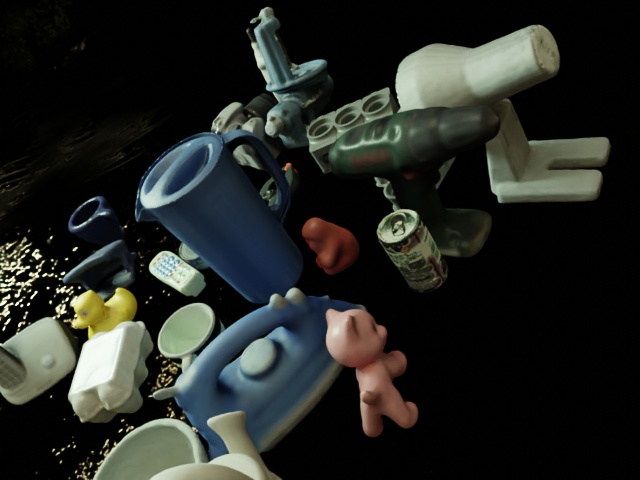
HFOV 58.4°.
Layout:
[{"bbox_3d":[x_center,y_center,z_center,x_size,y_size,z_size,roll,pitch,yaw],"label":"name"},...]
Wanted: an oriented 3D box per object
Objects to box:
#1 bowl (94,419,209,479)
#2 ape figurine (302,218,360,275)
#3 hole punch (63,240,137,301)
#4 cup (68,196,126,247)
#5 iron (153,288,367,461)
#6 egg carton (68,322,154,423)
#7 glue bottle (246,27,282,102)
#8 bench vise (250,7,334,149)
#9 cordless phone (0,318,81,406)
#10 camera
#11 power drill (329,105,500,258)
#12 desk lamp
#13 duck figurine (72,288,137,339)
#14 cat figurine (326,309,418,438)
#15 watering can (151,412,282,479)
[{"bbox_3d":[-0.185,0.298,0.660,0.167,0.075,0.167,-20,42,20],"label":"bowl"},{"bbox_3d":[0.007,0.003,0.792,0.076,0.092,0.078,-19,43,21],"label":"ape figurine"},{"bbox_3d":[-0.404,0.048,1.051,0.108,0.091,0.101,-31,40,8],"label":"hole punch"},{"bbox_3d":[-0.423,-0.027,1.136,0.117,0.095,0.092,-4,50,34],"label":"cup"},{"bbox_3d":[-0.066,0.135,0.678,0.258,0.142,0.118,-44,40,-8],"label":"iron"},{"bbox_3d":[-0.308,0.195,0.855,0.107,0.070,0.150,-23,41,16],"label":"egg carton"},{"bbox_3d":[-0.098,-0.349,1.148,0.037,0.174,0.078,-19,43,21],"label":"glue bottle"},{"bbox_3d":[-0.052,-0.286,1.016,0.121,0.220,0.207,-19,43,21],"label":"bench vise"},{"bbox_3d":[-0.498,0.171,0.926,0.147,0.186,0.094,-35,39,2],"label":"cordless phone"},{"bbox_3d":[-0.130,-0.223,1.106,0.137,0.101,0.142,-49,41,-14],"label":"camera"},{"bbox_3d":[0.128,-0.071,0.682,0.228,0.209,0.076,5,55,40],"label":"power drill"},{"bbox_3d":[0.219,-0.151,0.689,0.202,0.214,0.118,1,53,37],"label":"desk lamp"},{"bbox_3d":[-0.367,0.118,0.961,0.077,0.086,0.105,14,61,43],"label":"duck figurine"},{"bbox_3d":[0.047,0.130,0.618,0.067,0.118,0.127,-25,41,14],"label":"cat figurine"},{"bbox_3d":[-0.086,0.250,0.540,0.101,0.195,0.172,-37,39,0],"label":"watering can"}]
